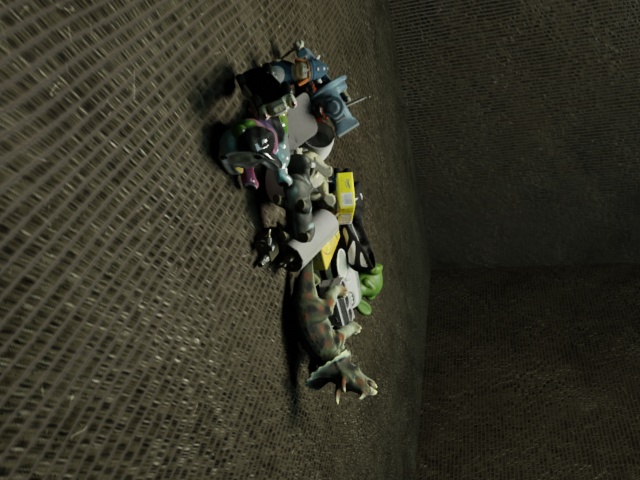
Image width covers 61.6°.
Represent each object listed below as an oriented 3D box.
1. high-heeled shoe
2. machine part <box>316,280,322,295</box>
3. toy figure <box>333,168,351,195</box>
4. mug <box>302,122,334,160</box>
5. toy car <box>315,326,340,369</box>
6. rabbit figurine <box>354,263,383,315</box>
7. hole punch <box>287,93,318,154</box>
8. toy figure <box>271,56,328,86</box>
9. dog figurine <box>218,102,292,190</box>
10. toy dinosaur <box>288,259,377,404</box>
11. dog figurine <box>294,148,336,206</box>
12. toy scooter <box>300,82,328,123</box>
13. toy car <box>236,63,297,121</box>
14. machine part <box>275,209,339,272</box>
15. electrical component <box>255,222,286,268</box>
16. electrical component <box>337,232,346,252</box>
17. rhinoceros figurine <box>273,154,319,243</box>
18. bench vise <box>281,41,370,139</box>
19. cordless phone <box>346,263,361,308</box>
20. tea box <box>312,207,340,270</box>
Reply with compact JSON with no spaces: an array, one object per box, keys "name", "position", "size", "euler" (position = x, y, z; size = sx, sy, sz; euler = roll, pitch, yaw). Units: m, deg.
[{"name":"high-heeled shoe","position":[0.117,-0.037,1.502],"size":[0.086,0.145,0.248],"euler":[10,94,-51]},{"name":"machine part","position":[-0.006,0.174,1.421],"size":[0.084,0.039,0.139],"euler":[73,19,-57]},{"name":"toy figure","position":[0.065,-0.127,1.623],"size":[0.089,0.082,0.180],"euler":[53,35,-58]},{"name":"mug","position":[-0.015,-0.235,1.394],"size":[0.109,0.081,0.107],"euler":[-48,168,-19]},{"name":"toy car","position":[0.023,0.293,1.459],"size":[0.202,0.053,0.089],"euler":[-49,153,-63]},{"name":"rabbit figurine","position":[0.116,0.160,1.727],"size":[0.170,0.121,0.159],"euler":[-24,117,-52]},{"name":"hole punch","position":[-0.082,-0.270,1.222],"size":[0.116,0.092,0.142],"euler":[-43,137,-30]},{"name":"toy figure","position":[-0.061,-0.358,1.160],"size":[0.058,0.155,0.064],"euler":[-78,158,-46]},{"name":"dog figurine","position":[-0.117,-0.216,1.051],"size":[0.191,0.109,0.219],"euler":[49,36,-57]},{"name":"toy dinosaur","position":[-0.008,0.196,1.268],"size":[0.404,0.131,0.192],"euler":[63,33,-3]},{"name":"dog figurine","position":[-0.025,-0.169,1.359],"size":[0.191,0.121,0.172],"euler":[-86,170,-67]},{"name":"toy scooter","position":[-0.020,-0.354,1.418],"size":[0.135,0.075,0.183],"euler":[-19,109,-70]},{"name":"toy car","position":[-0.101,-0.273,0.992],"size":[0.202,0.073,0.056],"euler":[58,-10,49]},{"name":"machine part","position":[-0.028,-0.001,1.245],"size":[0.243,0.079,0.079],"euler":[-46,132,-43]},{"name":"electrical component","position":[-0.105,0.005,1.133],"size":[0.102,0.045,0.078],"euler":[-48,130,-65]},{"name":"electrical component","position":[0.085,-0.003,1.697],"size":[0.115,0.058,0.134],"euler":[-71,152,-45]},{"name":"rhinoceros figurine","position":[-0.042,-0.083,1.123],"size":[0.112,0.073,0.190],"euler":[-33,122,-60]},{"name":"bench vise","position":[0.012,-0.366,1.292],"size":[0.240,0.129,0.224],"euler":[58,22,-8]},{"name":"cordless phone","position":[0.043,0.152,1.512],"size":[0.184,0.089,0.146],"euler":[-43,128,-58]},{"name":"tea box","position":[-0.003,-0.004,1.411],"size":[0.170,0.068,0.098],"euler":[-66,148,-53]}]
